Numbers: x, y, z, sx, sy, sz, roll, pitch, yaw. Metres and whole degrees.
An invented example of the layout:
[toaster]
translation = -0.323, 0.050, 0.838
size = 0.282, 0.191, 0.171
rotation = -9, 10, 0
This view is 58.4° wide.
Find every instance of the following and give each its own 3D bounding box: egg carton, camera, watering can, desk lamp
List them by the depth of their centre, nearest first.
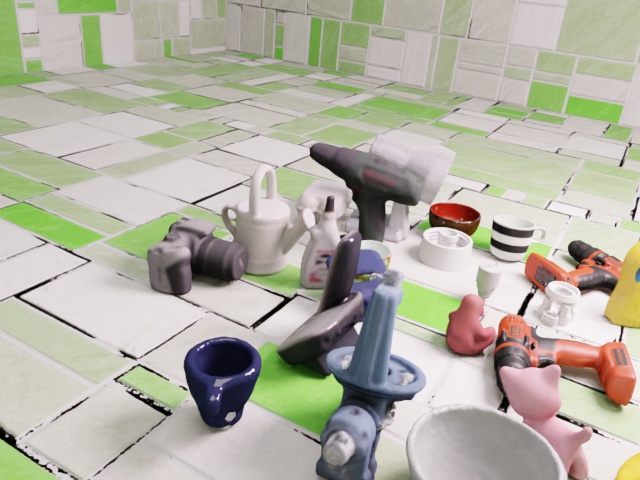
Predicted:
[camera]
translation = -0.204, 0.025, 0.988
size = 0.136, 0.101, 0.143
rotation = 13, 27, 16
[watering can]
translation = -0.096, -0.042, 1.040
size = 0.173, 0.194, 0.101
rotation = 4, 26, -4
[desk lamp]
translation = 0.168, -0.109, 1.208
size = 0.203, 0.214, 0.118
rotation = 11, 27, 11
[egg carton]
translation = 0.011, -0.083, 1.288
size = 0.107, 0.069, 0.150
rotation = 11, 27, 11

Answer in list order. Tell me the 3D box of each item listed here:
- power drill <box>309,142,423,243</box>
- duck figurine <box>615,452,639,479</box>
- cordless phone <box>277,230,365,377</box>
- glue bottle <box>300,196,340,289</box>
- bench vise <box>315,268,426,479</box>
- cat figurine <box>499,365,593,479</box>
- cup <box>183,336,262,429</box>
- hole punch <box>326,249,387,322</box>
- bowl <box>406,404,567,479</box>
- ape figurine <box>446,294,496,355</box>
[power drill]
translation = 0.080, -0.074, 1.124
size = 0.229, 0.208, 0.076
rotation = 12, 27, 12
[duck figurine]
translation = 0.375, 0.266, 0.631
size = 0.077, 0.086, 0.105
rotation = 11, 26, 11
[cordless phone]
translation = 0.009, 0.083, 0.816
size = 0.094, 0.185, 0.148
rotation = 16, 28, 21
[glue bottle]
translation = 0.009, 0.004, 0.992
size = 0.078, 0.173, 0.037
rotation = -1, 27, -14
[bench vise]
translation = 0.066, 0.155, 0.642
size = 0.121, 0.220, 0.207
rotation = 6, 26, 1
[cat figurine]
translation = 0.271, 0.209, 0.690
size = 0.067, 0.118, 0.127
rotation = -8, 29, -26
[cup]
translation = -0.118, 0.186, 0.684
size = 0.091, 0.095, 0.117
rotation = 5, 26, -2
[hole punch]
translation = 0.070, 0.074, 0.955
size = 0.109, 0.091, 0.100
rotation = -8, 29, -26
[bowl]
translation = 0.170, 0.259, 0.615
size = 0.167, 0.075, 0.167
rotation = 5, 26, -2
[ape figurine]
translation = 0.231, 0.125, 0.882
size = 0.076, 0.092, 0.077
rotation = -12, 31, -32
